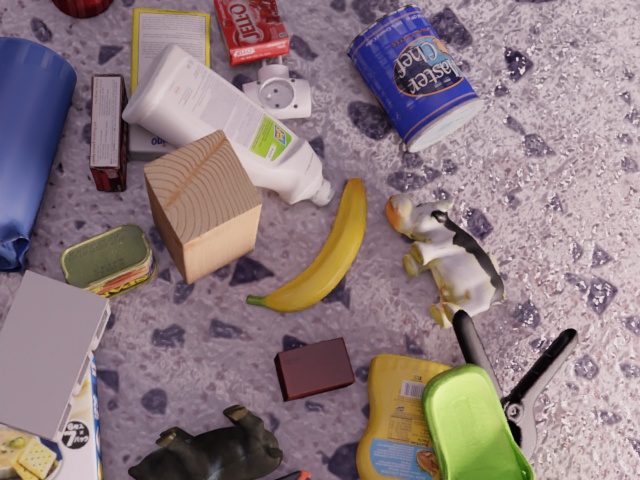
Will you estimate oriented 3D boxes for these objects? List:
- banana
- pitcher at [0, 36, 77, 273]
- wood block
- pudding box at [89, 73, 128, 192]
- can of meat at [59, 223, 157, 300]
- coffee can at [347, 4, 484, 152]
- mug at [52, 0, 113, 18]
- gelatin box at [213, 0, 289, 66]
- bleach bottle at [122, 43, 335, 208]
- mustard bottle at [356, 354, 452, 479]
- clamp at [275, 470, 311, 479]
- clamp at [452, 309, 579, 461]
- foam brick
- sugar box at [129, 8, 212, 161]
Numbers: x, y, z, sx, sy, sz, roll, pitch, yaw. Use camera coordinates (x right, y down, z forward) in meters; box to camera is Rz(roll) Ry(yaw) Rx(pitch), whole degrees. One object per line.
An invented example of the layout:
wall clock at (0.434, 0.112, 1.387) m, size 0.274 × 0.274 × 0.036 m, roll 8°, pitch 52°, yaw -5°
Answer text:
banana at (0.003, 0.016, 1.221) m, size 0.069 × 0.037 × 0.197 m, roll 41°, pitch 76°, yaw 3°
pitcher at (-0.363, -0.096, 1.173) m, size 0.149 × 0.145 × 0.243 m, roll 19°, pitch 71°, yaw -14°
wood block at (-0.124, -0.029, 1.132) m, size 0.090 × 0.206 × 0.090 m, roll -27°, pitch 81°, yaw -11°
pudding box at (-0.237, -0.119, 1.201) m, size 0.039 × 0.090 × 0.113 m, roll -1°, pitch 77°, yaw -7°
can of meat at (-0.232, 0.026, 1.171) m, size 0.102 × 0.084 × 0.057 m, roll -24°, pitch 80°, yaw -12°
coffee can at (0.110, -0.188, 1.248) m, size 0.102 × 0.103 × 0.140 m, roll -30°, pitch 81°, yaw -12°
mug at (-0.292, -0.317, 1.248) m, size 0.117 × 0.081 × 0.093 m, roll 25°, pitch 75°, yaw 0°
gelatin box at (-0.082, -0.253, 1.267) m, size 0.073 × 0.030 × 0.089 m, roll -13°, pitch 57°, yaw -8°
bleach bottle at (-0.091, -0.110, 1.198) m, size 0.250 × 0.068 × 0.102 m, roll 34°, pitch 57°, yaw -19°
mustard bottle at (0.090, 0.227, 1.169) m, size 0.096 × 0.058 × 0.191 m, roll 12°, pitch 75°, yaw -9°
clamp at (-0.070, 0.318, 1.142) m, size 0.120 × 0.039 × 0.171 m, roll 26°, pitch 71°, yaw -6°
clamp at (0.214, 0.184, 1.190) m, size 0.164 × 0.036 × 0.210 m, roll 3°, pitch 91°, yaw -24°
foam brick at (-0.007, 0.144, 1.183) m, size 0.078 × 0.051 × 0.053 m, roll -12°, pitch 77°, yaw -9°
sugar box at (-0.175, -0.180, 1.246) m, size 0.093 × 0.048 × 0.176 m, roll 2°, pitch 79°, yaw -9°
